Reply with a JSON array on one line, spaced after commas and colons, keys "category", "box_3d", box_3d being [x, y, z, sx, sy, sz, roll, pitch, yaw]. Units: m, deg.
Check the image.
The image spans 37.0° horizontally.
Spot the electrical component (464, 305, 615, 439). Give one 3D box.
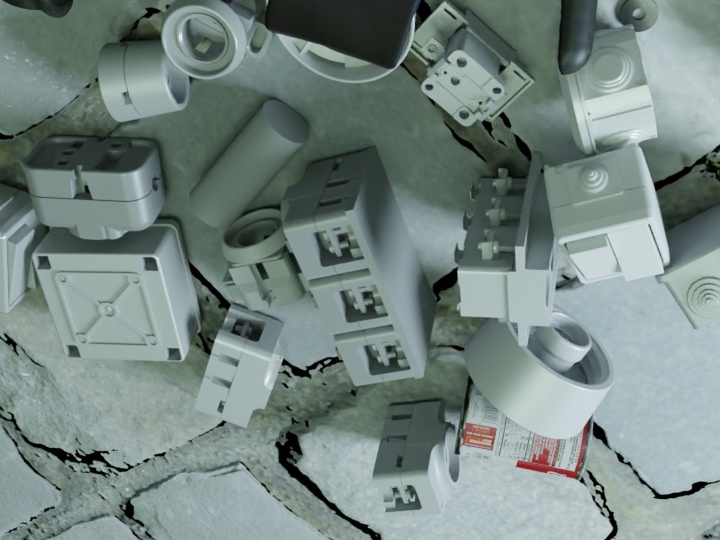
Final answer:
[{"category": "electrical component", "box_3d": [0.139, 0.065, 0.802, 0.108, 0.108, 0.060, 28, 120, -8]}]

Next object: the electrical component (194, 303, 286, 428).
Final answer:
[{"category": "electrical component", "box_3d": [-0.097, 0.082, 0.898, 0.056, 0.050, 0.089, 20, 127, -2]}]

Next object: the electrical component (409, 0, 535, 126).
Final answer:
[{"category": "electrical component", "box_3d": [0.070, -0.130, 0.702, 0.081, 0.063, 0.042, 37, 125, -15]}]

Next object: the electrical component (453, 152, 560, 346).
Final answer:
[{"category": "electrical component", "box_3d": [0.104, -0.017, 0.739, 0.063, 0.121, 0.078, 2, 125, 14]}]

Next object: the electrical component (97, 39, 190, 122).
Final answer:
[{"category": "electrical component", "box_3d": [-0.150, -0.134, 0.754, 0.047, 0.055, 0.055, -6, 124, 12]}]

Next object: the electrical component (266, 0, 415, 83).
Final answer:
[{"category": "electrical component", "box_3d": [-0.010, -0.171, 0.689, 0.099, 0.064, 0.099, 6, 126, 8]}]

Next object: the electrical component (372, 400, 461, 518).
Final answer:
[{"category": "electrical component", "box_3d": [0.050, 0.156, 0.894, 0.056, 0.089, 0.050, -9, 123, 18]}]

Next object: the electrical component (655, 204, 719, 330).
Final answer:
[{"category": "electrical component", "box_3d": [0.254, -0.011, 0.726, 0.100, 0.099, 0.048, -31, 99, 29]}]

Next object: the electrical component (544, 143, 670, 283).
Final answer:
[{"category": "electrical component", "box_3d": [0.158, -0.033, 0.686, 0.062, 0.061, 0.096, -13, 154, 19]}]

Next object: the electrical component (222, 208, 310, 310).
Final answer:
[{"category": "electrical component", "box_3d": [-0.071, -0.010, 0.823, 0.078, 0.058, 0.057, -10, 125, 19]}]

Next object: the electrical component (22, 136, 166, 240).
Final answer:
[{"category": "electrical component", "box_3d": [-0.199, -0.062, 0.815, 0.095, 0.053, 0.059, 3, 126, 10]}]

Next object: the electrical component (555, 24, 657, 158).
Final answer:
[{"category": "electrical component", "box_3d": [0.157, -0.114, 0.685, 0.051, 0.080, 0.080, -13, 121, 15]}]

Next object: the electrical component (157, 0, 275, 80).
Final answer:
[{"category": "electrical component", "box_3d": [-0.100, -0.163, 0.720, 0.078, 0.057, 0.058, 26, 126, -7]}]

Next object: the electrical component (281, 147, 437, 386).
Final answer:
[{"category": "electrical component", "box_3d": [0.000, 0.000, 0.794, 0.062, 0.089, 0.150, -11, 122, 20]}]

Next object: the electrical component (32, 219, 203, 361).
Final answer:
[{"category": "electrical component", "box_3d": [-0.194, 0.016, 0.869, 0.109, 0.056, 0.108, 1, 125, 12]}]

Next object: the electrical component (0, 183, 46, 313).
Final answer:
[{"category": "electrical component", "box_3d": [-0.285, -0.023, 0.854, 0.061, 0.061, 0.096, 19, 127, 8]}]
